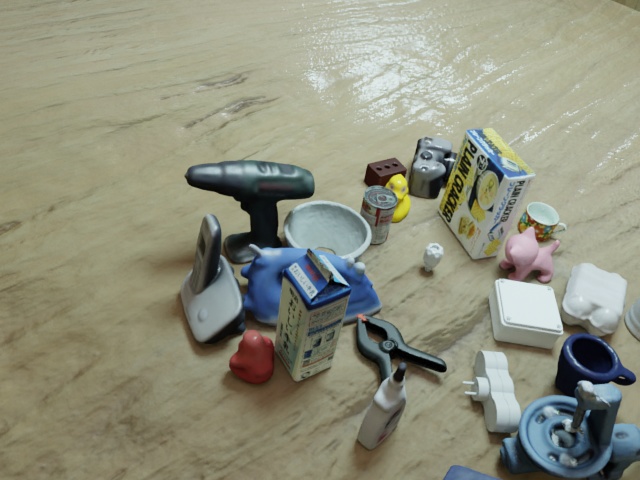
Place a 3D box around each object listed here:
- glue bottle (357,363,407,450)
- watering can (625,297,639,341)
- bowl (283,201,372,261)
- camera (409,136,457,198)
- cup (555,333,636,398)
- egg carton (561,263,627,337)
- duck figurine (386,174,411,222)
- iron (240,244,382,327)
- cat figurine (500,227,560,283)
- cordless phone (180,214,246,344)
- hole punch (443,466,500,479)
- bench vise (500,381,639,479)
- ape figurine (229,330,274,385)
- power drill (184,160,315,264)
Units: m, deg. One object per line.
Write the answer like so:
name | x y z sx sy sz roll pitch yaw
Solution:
glue bottle | 0.097 0.227 0.808 0.037 0.173 0.078 34 48 24
watering can | 0.641 0.105 1.019 0.101 0.194 0.173 5 44 -5
bowl | 0.010 0.004 1.096 0.167 0.075 0.167 5 44 -5
camera | 0.280 -0.170 1.308 0.136 0.101 0.143 13 43 4
cup | 0.439 0.220 0.935 0.117 0.095 0.092 24 45 15
egg carton | 0.516 0.111 1.081 0.107 0.069 0.150 24 45 15
duck figurine | 0.162 -0.102 1.226 0.077 0.086 0.104 12 43 3
iron | -0.008 0.066 0.979 0.258 0.141 0.118 3 44 -7
cat figurine | 0.408 0.025 1.115 0.128 0.118 0.067 -4 45 -14
cordless phone | -0.172 0.063 0.921 0.094 0.185 0.147 -14 48 -23
hole punch | 0.192 0.357 0.750 0.101 0.091 0.109 27 46 18
bench vise | 0.376 0.254 0.797 0.208 0.220 0.121 -9 47 -19
ape figurine | -0.103 0.174 0.885 0.078 0.092 0.076 -12 48 -22
power drill | -0.125 -0.057 1.038 0.230 0.208 0.075 -10 47 -20
